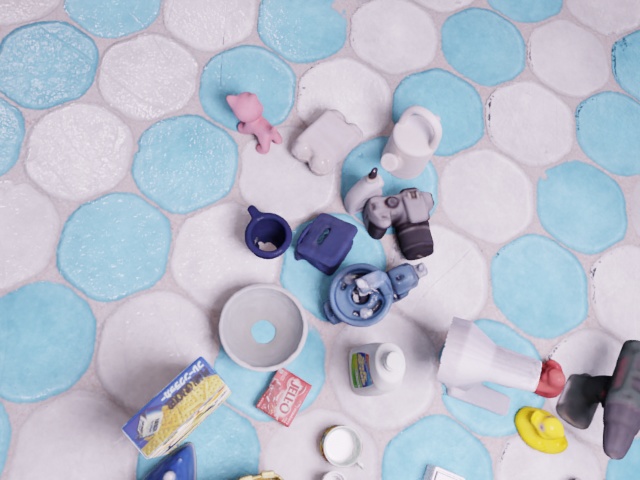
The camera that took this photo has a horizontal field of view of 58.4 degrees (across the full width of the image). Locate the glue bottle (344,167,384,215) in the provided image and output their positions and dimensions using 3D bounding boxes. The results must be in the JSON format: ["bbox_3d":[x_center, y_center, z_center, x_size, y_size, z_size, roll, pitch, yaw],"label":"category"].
[{"bbox_3d":[0.097,-0.106,1.158,0.078,0.173,0.037,-22,75,-13],"label":"glue bottle"}]

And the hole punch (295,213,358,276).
[{"bbox_3d":[0.011,0.004,1.155,0.101,0.091,0.109,32,71,5],"label":"hole punch"}]

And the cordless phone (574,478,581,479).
[{"bbox_3d":[0.510,0.499,0.998,0.094,0.185,0.147,-42,81,-17],"label":"cordless phone"}]

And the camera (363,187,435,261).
[{"bbox_3d":[0.176,-0.030,1.181,0.143,0.101,0.137,-10,73,-10],"label":"camera"}]

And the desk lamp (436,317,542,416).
[{"bbox_3d":[0.296,0.233,1.047,0.203,0.213,0.118,20,70,1],"label":"desk lamp"}]

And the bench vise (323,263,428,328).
[{"bbox_3d":[0.106,0.076,1.074,0.208,0.219,0.121,-40,80,-17],"label":"bench vise"}]

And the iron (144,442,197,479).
[{"bbox_3d":[-0.279,0.459,0.941,0.118,0.141,0.258,23,70,2],"label":"iron"}]

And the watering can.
[{"bbox_3d":[0.194,-0.204,1.192,0.101,0.194,0.173,22,70,1],"label":"watering can"}]

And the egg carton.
[{"bbox_3d":[0.015,-0.212,1.239,0.107,0.069,0.150,40,72,7],"label":"egg carton"}]

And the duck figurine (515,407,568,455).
[{"bbox_3d":[0.432,0.361,1.088,0.104,0.086,0.077,41,72,8],"label":"duck figurine"}]

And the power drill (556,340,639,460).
[{"bbox_3d":[0.528,0.297,1.056,0.075,0.208,0.230,31,71,4],"label":"power drill"}]

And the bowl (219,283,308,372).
[{"bbox_3d":[-0.107,0.171,1.093,0.167,0.074,0.167,2,71,-6],"label":"bowl"}]

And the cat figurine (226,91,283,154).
[{"bbox_3d":[-0.137,-0.260,1.212,0.127,0.117,0.067,44,72,8],"label":"cat figurine"}]

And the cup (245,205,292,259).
[{"bbox_3d":[-0.111,-0.008,1.142,0.092,0.095,0.117,-31,77,-15],"label":"cup"}]

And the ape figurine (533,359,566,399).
[{"bbox_3d":[0.448,0.271,1.117,0.078,0.092,0.076,-21,75,-13],"label":"ape figurine"}]
